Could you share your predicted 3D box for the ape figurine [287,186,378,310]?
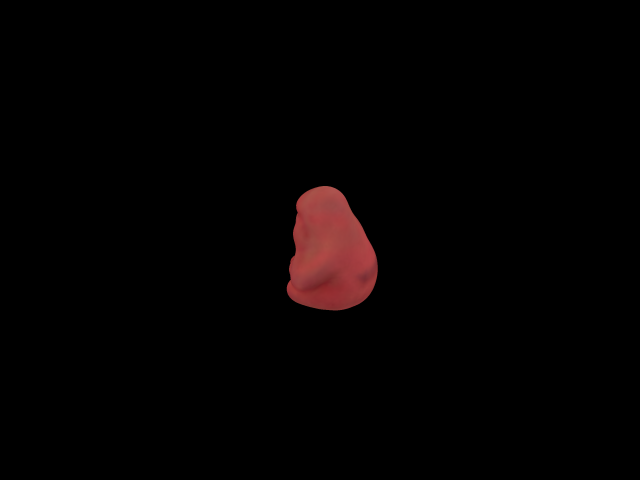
[{"bbox_3d":[0.004,0.001,0.400,0.076,0.092,0.078,22,45,24],"label":"ape figurine"}]
